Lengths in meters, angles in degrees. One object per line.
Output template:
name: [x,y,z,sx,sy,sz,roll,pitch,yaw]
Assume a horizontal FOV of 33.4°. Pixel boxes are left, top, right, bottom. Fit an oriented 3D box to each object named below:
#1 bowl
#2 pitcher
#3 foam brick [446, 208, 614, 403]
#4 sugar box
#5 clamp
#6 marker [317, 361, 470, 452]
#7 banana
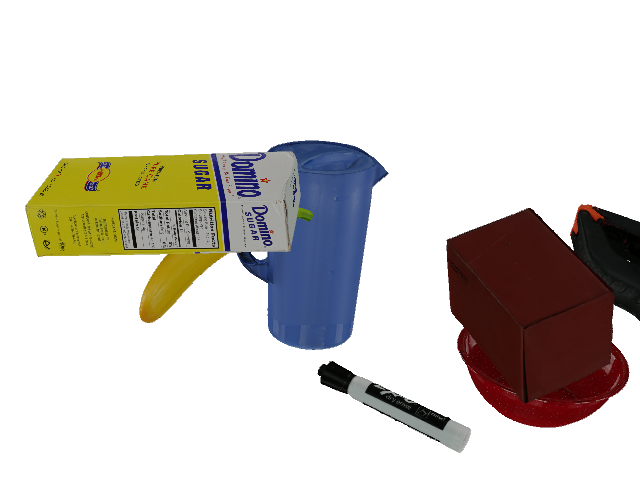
bowl: [0.208,0.130,1.021,0.162,0.055,0.162,4,26,-2]
pitcher: [-0.017,0.006,1.306,0.149,0.243,0.144,16,24,28]
foam brick: [0.103,0.031,0.534,0.051,0.053,0.078,-20,40,-12]
sugar box: [-0.105,-0.027,0.745,0.176,0.048,0.093,-4,26,5]
clamp: [0.240,0.033,0.717,0.120,0.039,0.171,-6,44,-26]
marker: [0.051,0.118,0.772,0.121,0.020,0.020,24,10,23]
banana: [-0.101,0.012,1.024,0.198,0.069,0.037,-31,40,2]
